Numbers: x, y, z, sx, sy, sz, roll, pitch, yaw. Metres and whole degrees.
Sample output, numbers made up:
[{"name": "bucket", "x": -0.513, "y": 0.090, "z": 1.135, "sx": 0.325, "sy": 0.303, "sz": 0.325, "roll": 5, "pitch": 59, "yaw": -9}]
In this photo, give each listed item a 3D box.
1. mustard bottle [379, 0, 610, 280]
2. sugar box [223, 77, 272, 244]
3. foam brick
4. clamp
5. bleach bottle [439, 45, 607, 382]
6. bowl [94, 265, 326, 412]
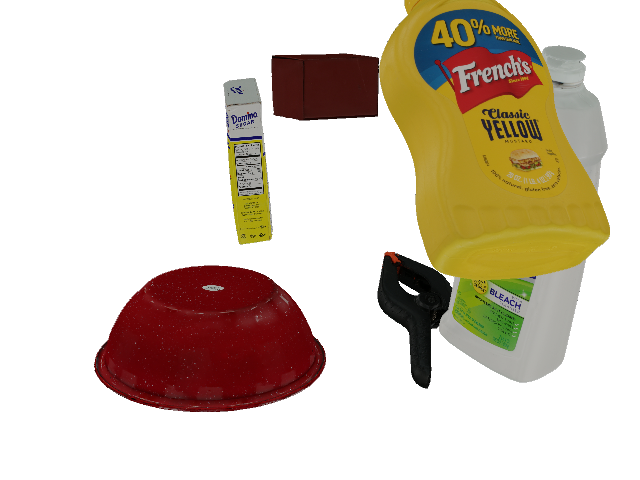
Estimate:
[{"name": "mustard bottle", "x": 0.083, "y": -0.075, "z": 0.576, "sx": 0.096, "sy": 0.191, "sz": 0.058, "roll": -3, "pitch": -27, "yaw": -21}, {"name": "sugar box", "x": -0.087, "y": -0.094, "z": 1.263, "sx": 0.048, "sy": 0.176, "sz": 0.093, "roll": -8, "pitch": 26, "yaw": -4}, {"name": "foam brick", "x": 0.004, "y": -0.130, "z": 0.903, "sx": 0.078, "sy": 0.051, "sz": 0.053, "roll": -7, "pitch": 16, "yaw": -31}, {"name": "clamp", "x": 0.119, "y": 0.073, "z": 1.065, "sx": 0.120, "sy": 0.039, "sz": 0.171, "roll": -3, "pitch": 44, "yaw": -23}, {"name": "bleach bottle", "x": 0.151, "y": -0.022, "z": 0.786, "sx": 0.067, "sy": 0.251, "sz": 0.103, "roll": -21, "pitch": 39, "yaw": -36}, {"name": "bowl", "x": -0.075, "y": 0.058, "z": 0.739, "sx": 0.162, "sy": 0.055, "sz": 0.162, "roll": 1, "pitch": 18, "yaw": -1}]
